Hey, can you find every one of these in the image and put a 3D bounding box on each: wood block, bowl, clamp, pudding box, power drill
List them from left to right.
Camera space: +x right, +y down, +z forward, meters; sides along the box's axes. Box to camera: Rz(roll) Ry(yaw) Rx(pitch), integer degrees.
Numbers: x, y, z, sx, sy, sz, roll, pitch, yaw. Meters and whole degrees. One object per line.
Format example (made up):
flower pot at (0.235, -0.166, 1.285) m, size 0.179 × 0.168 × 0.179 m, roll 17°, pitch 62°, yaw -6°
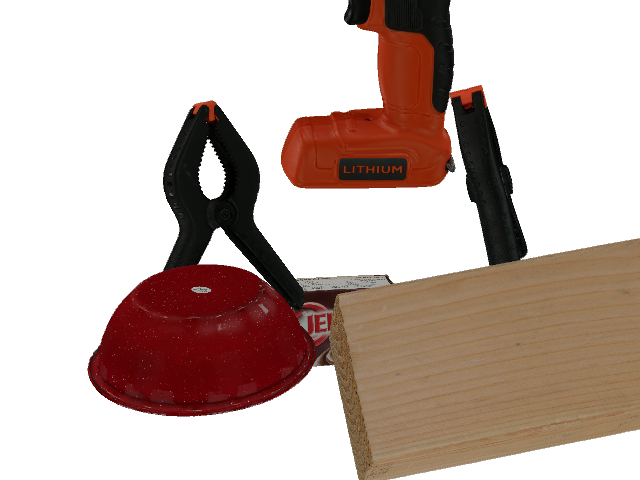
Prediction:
bowl at (-0.084, 0.059, 0.748) m, size 0.162 × 0.055 × 0.162 m, roll -2°, pitch 22°, yaw 0°
clamp at (-0.086, -0.019, 0.967) m, size 0.164 × 0.210 × 0.036 m, roll -1°, pitch 2°, yaw -35°
pudding box at (0.019, 0.084, 1.123) m, size 0.113 × 0.090 × 0.039 m, roll -4°, pitch 27°, yaw -16°
power drill at (0.020, -0.120, 0.618) m, size 0.184 × 0.188 × 0.057 m, roll 0°, pitch 37°, yaw -8°
clamp at (0.140, -0.037, 0.873) m, size 0.039 × 0.171 × 0.120 m, roll -18°, pitch 20°, yaw 11°
wood block at (0.115, 0.064, 0.583) m, size 0.206 × 0.091 × 0.090 m, roll -10°, pitch -20°, yaw -6°
